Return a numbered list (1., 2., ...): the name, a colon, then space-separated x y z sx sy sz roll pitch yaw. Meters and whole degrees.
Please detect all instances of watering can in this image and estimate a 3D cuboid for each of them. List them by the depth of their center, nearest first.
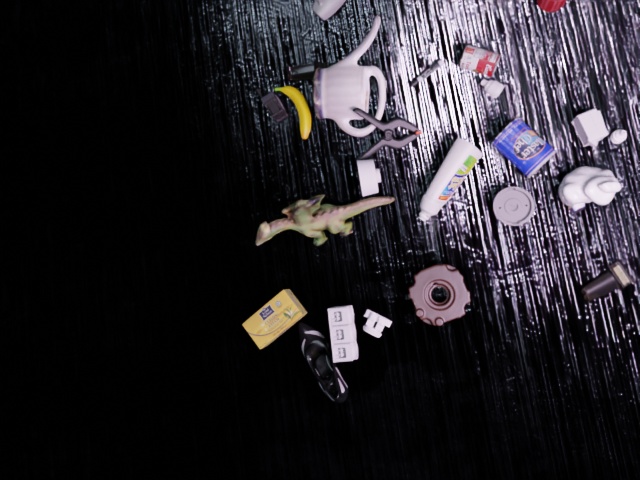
1. watering can: 0.086 -0.485 1.546 0.224 0.105 0.345 2 101 11

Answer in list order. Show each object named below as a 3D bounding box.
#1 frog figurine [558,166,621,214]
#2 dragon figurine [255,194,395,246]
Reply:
1. frog figurine: 0.708 -0.142 1.356 0.137 0.158 0.124 -18 80 10
2. dragon figurine: 0.004 -0.074 1.466 0.408 0.241 0.123 -23 76 11
